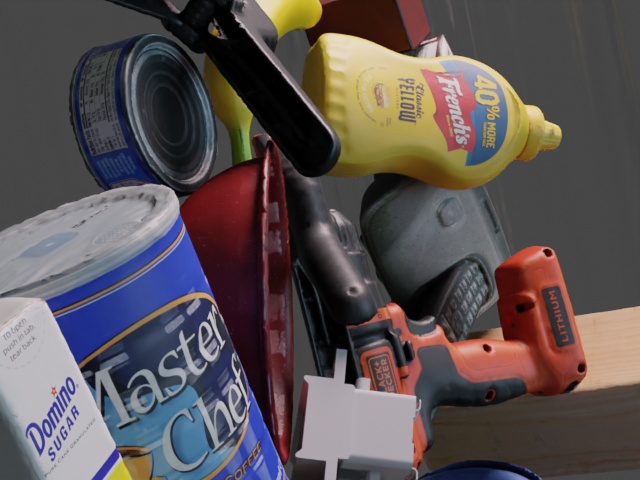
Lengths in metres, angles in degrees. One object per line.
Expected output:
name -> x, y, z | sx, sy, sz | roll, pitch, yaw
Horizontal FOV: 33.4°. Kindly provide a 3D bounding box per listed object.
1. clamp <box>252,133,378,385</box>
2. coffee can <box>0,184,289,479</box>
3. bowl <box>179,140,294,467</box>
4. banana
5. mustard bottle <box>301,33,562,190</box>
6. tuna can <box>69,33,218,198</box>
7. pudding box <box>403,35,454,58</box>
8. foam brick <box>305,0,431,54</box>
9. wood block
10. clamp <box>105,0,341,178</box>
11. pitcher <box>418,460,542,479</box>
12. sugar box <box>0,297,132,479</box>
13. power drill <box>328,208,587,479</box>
clamp -> -0.004, 0.001, 0.630 | 0.120, 0.039, 0.171 | 118, -45, -64
coffee can -> -0.081, 0.062, 0.427 | 0.140, 0.103, 0.102 | 70, 26, -19
bowl -> -0.045, 0.032, 0.535 | 0.162, 0.055, 0.162 | -2, 89, -87
banana -> -0.038, -0.128, 0.683 | 0.197, 0.037, 0.069 | -68, 157, -48
mustard bottle -> 0.084, -0.085, 0.757 | 0.191, 0.058, 0.096 | 6, 71, -18
tuna can -> -0.088, -0.061, 0.546 | 0.086, 0.034, 0.086 | 37, 47, -55
pudding box -> 0.076, -0.097, 0.841 | 0.113, 0.090, 0.039 | 61, 28, -31
foam brick -> 0.033, -0.162, 0.793 | 0.053, 0.078, 0.051 | -51, 126, -56
wood block -> 0.182, 0.123, 0.833 | 0.090, 0.206, 0.090 | 64, 29, -29
clamp -> -0.069, -0.122, 0.545 | 0.164, 0.036, 0.210 | 35, 18, -24
pitcher -> 0.120, 0.287, 0.720 | 0.149, 0.145, 0.243 | -50, 127, -59
sugar box -> -0.104, 0.108, 0.370 | 0.048, 0.093, 0.176 | -50, 125, -59
power drill -> 0.082, 0.057, 0.727 | 0.187, 0.057, 0.184 | -11, 84, -26
